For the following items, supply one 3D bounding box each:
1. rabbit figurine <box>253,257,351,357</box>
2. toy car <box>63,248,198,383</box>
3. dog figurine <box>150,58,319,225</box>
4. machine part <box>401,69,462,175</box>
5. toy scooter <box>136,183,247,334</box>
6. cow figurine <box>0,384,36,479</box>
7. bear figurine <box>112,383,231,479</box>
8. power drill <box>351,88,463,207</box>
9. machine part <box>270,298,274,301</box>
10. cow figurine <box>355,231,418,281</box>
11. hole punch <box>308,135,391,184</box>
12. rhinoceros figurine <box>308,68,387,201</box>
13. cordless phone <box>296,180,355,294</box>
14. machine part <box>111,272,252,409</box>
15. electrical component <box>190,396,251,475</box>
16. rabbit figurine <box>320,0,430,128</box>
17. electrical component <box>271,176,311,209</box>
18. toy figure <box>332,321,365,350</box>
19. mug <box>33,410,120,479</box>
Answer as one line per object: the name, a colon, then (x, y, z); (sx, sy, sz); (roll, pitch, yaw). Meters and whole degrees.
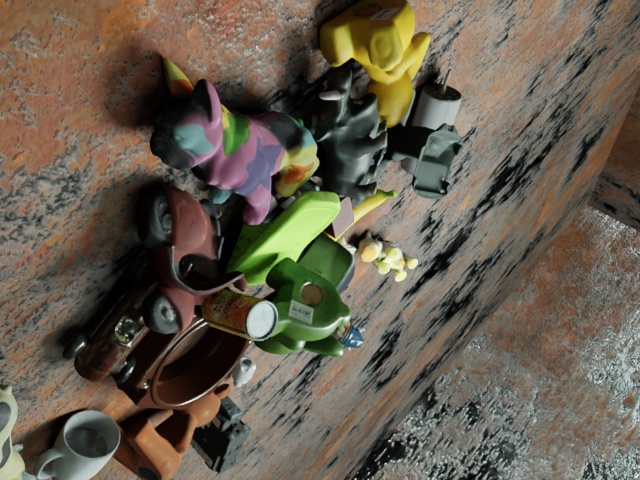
rabbit figurine: (-0.036, 0.121, 0.830); (0.159, 0.121, 0.170); (15, 144, -21)
toy car: (-0.243, 0.100, 0.703); (0.089, 0.053, 0.202); (41, 88, -26)
dog figurine: (-0.100, -0.129, 0.638); (0.191, 0.109, 0.219); (-43, 148, -15)
machine part: (0.212, -0.210, 1.041); (0.079, 0.079, 0.243); (-28, 144, -39)
toy scooter: (-0.156, 0.021, 0.674); (0.135, 0.075, 0.183); (-3, 90, -33)
cow figurine: (-0.405, 0.249, 0.637); (0.127, 0.086, 0.194); (-5, 125, -47)
bear figurine: (-0.250, 0.301, 0.915); (0.131, 0.120, 0.196); (53, 39, -20)
power drill: (0.127, -0.132, 0.874); (0.086, 0.207, 0.231); (8, 108, -27)
machine part: (-0.086, 0.128, 1.023); (0.139, 0.039, 0.084); (-31, 153, -38)
cow figurine: (0.133, 0.025, 1.192); (0.167, 0.098, 0.068); (26, 106, -42)
hole punch: (0.029, -0.150, 0.846); (0.115, 0.092, 0.142); (23, 108, -31)
rhinoceros figurine: (0.039, -0.145, 0.755); (0.073, 0.112, 0.190); (-77, 169, -52)
cordless phone: (-0.002, -0.002, 0.888); (0.089, 0.147, 0.184); (-21, 133, -42)
machine part: (-0.203, 0.162, 0.834); (0.201, 0.087, 0.200); (-53, 152, -3)
electrical component: (-0.198, 0.365, 1.041); (0.058, 0.115, 0.134); (-15, 136, -52)
rabbit figurine: (0.089, -0.251, 0.770); (0.162, 0.122, 0.173); (-57, 140, -41)
electrical component: (-0.042, -0.073, 0.805); (0.045, 0.078, 0.102); (-33, 150, 13)
toy figure: (0.023, 0.171, 1.107); (0.058, 0.155, 0.064); (-27, 143, -43)
mug: (-0.360, 0.318, 0.782); (0.109, 0.081, 0.107); (-15, 143, -57)
